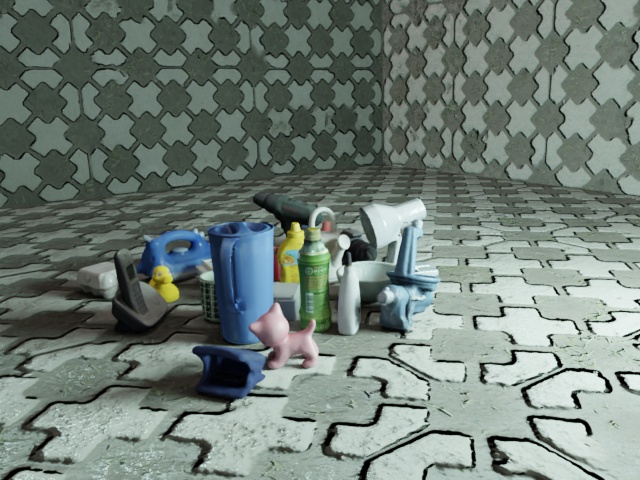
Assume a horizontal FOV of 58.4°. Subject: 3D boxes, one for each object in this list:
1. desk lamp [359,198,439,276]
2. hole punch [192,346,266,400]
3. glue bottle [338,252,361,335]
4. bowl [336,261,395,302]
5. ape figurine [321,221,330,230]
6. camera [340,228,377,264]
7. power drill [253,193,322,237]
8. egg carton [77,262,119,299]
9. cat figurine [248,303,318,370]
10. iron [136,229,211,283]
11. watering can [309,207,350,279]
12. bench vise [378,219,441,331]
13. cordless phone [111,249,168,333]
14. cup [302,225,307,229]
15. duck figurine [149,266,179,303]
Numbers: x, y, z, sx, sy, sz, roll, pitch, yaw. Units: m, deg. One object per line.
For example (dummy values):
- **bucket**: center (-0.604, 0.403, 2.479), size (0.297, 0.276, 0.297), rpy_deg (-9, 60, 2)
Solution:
- **desk lamp**: center (0.211, -0.004, 1.558), size (0.203, 0.214, 0.117), rpy_deg (-5, 15, -13)
- **hole punch**: center (-0.158, 0.212, 0.995), size (0.108, 0.091, 0.101), rpy_deg (4, 15, 21)
- **glue bottle**: center (0.062, 0.109, 1.211), size (0.037, 0.173, 0.078), rpy_deg (3, 15, 17)
- **bowl**: center (0.123, 0.108, 1.408), size (0.167, 0.075, 0.167), rpy_deg (-2, 14, 1)
- **ape figurine**: center (0.027, -0.017, 1.884), size (0.076, 0.092, 0.077), rpy_deg (-8, 15, -23)
- **camera**: center (0.093, 0.025, 1.690), size (0.143, 0.101, 0.136), rpy_deg (-10, 16, -29)
- **power drill**: center (-0.101, -0.035, 1.731), size (0.228, 0.208, 0.076), rpy_deg (5, 16, 26)
- **egg carton**: center (-0.569, 0.105, 1.517), size (0.149, 0.069, 0.107), rpy_deg (8, 17, 35)
- **cat figurine**: center (-0.067, 0.176, 1.072), size (0.128, 0.118, 0.067), rpy_deg (-3, 14, -4)
- **iron**: center (-0.398, 0.032, 1.641), size (0.118, 0.141, 0.259), rpy_deg (10, 19, 40)
- **watering can**: center (0.016, 0.005, 1.587), size (0.172, 0.194, 0.101), rpy_deg (6, 16, 29)
- **bench vise**: center (0.196, 0.074, 1.237), size (0.121, 0.220, 0.208), rpy_deg (2, 15, 16)
- **cordless phone**: center (-0.406, 0.101, 1.277), size (0.094, 0.185, 0.147), rpy_deg (-1, 14, 3)
- **cup**: center (-0.061, -0.016, 1.885), size (0.091, 0.095, 0.118), rpy_deg (1, 14, 10)
- **duck figurine**: center (-0.403, 0.107, 1.457), size (0.078, 0.086, 0.104), rpy_deg (-14, 18, -39)
